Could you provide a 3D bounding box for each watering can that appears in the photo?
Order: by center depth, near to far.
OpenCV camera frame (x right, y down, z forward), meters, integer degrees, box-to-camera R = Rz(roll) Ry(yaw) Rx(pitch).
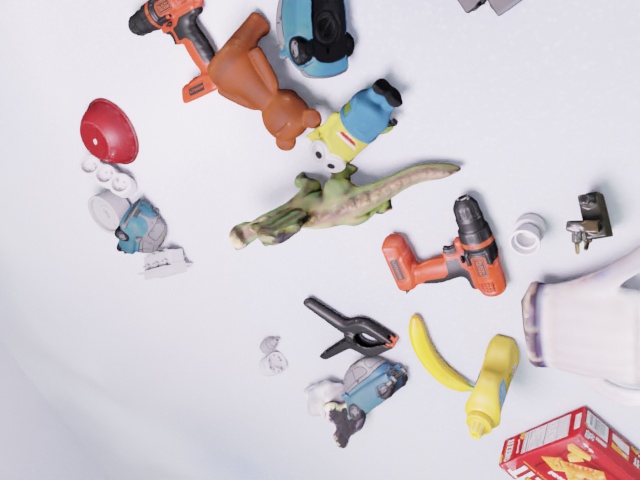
[{"bbox_3d":[0.407,0.101,0.745,0.224,0.106,0.341,2,121,34],"label":"watering can"}]

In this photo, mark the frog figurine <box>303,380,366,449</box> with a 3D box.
[{"bbox_3d":[0.035,0.388,1.218,0.136,0.123,0.160,51,171,-18],"label":"frog figurine"}]

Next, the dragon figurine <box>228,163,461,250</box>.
[{"bbox_3d":[0.003,-0.042,0.837,0.407,0.247,0.121,-13,108,41],"label":"dragon figurine"}]
